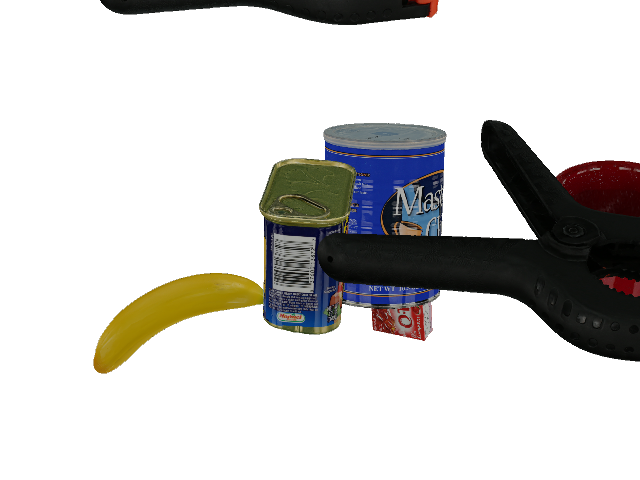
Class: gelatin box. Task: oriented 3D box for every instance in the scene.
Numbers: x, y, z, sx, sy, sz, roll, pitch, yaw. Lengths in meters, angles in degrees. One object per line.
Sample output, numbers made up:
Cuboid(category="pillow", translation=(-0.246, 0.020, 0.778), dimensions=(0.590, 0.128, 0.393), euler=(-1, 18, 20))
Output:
Cuboid(category="gelatin box", translation=(0.100, 0.076, 1.337), dimensions=(0.073, 0.089, 0.030), euler=(10, 31, 28))

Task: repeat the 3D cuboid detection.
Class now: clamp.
Cuboid(category="clamp", translation=(-0.027, -0.136, 0.549), dimensions=(0.171, 0.039, 0.120), euler=(12, 42, 15))
Cuboid(category="clamp", translation=(0.114, 0.012, 0.535), dimensions=(0.164, 0.036, 0.210), euler=(-31, 46, -32))

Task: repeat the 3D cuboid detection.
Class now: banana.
Cuboid(category="banana", translation=(-0.135, 0.071, 0.984), dimensions=(0.198, 0.069, 0.037), euler=(-19, 24, 14))

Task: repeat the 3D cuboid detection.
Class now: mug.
Cuboid(category="mug", translation=(0.198, -0.004, 0.756), dimensions=(0.093, 0.081, 0.117), euler=(-27, 38, -35))

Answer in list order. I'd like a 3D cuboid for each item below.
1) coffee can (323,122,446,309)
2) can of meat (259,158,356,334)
Cuboid(category="coffee can", translation=(0.053, -0.024, 0.908), dimensions=(0.103, 0.140, 0.103), euler=(0, 14, 0))
Cuboid(category="can of meat", translation=(-0.008, 0.003, 0.710), dimensions=(0.057, 0.084, 0.102), euler=(4, 25, 4))
